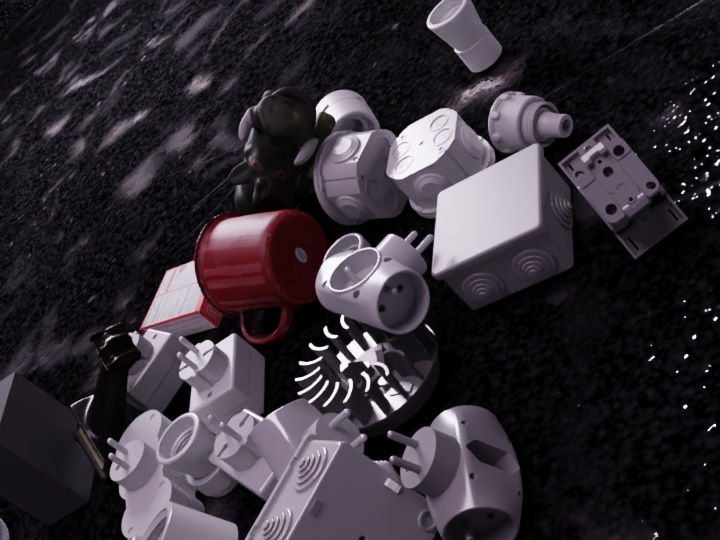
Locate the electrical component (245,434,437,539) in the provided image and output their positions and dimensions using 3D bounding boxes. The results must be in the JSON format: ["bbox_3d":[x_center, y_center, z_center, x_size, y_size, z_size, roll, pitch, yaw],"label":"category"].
[{"bbox_3d":[-0.009,0.155,0.627,0.099,0.100,0.048,-59,20,-21],"label":"electrical component"}]

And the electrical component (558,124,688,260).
[{"bbox_3d":[0.164,-0.052,0.678,0.042,0.064,0.081,-40,74,12],"label":"electrical component"}]

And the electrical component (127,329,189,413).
[{"bbox_3d":[-0.198,0.081,0.962,0.047,0.077,0.065,5,57,53],"label":"electrical component"}]

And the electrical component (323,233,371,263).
[{"bbox_3d":[0.000,0.000,0.846,0.040,0.046,0.040,-30,35,24],"label":"electrical component"}]

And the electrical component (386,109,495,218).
[{"bbox_3d":[0.064,-0.086,0.864,0.080,0.051,0.080,-31,34,24],"label":"electrical component"}]

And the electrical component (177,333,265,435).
[{"bbox_3d":[-0.119,0.082,0.863,0.047,0.077,0.065,-33,33,20],"label":"electrical component"}]

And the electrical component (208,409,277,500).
[{"bbox_3d":[-0.077,0.126,0.763,0.047,0.076,0.083,-54,32,-14],"label":"electrical component"}]

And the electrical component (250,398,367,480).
[{"bbox_3d":[-0.024,0.117,0.691,0.043,0.077,0.079,-17,-22,-49],"label":"electrical component"}]

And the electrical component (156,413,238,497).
[{"bbox_3d":[-0.120,0.141,0.817,0.045,0.055,0.045,-31,34,24],"label":"electrical component"}]

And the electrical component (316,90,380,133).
[{"bbox_3d":[-0.011,-0.135,1.011,0.055,0.055,0.047,-42,35,7],"label":"electrical component"}]

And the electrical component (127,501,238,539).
[{"bbox_3d":[-0.133,0.207,0.715,0.108,0.060,0.108,-57,13,21],"label":"electrical component"}]

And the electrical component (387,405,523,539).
[{"bbox_3d":[0.050,0.114,0.621,0.043,0.079,0.077,-52,25,31],"label":"electrical component"}]

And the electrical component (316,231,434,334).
[{"bbox_3d":[0.019,0.002,0.738,0.079,0.044,0.077,-47,31,-17],"label":"electrical component"}]

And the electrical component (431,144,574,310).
[{"bbox_3d":[0.101,-0.028,0.754,0.100,0.048,0.099,-26,36,30],"label":"electrical component"}]

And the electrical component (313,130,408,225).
[{"bbox_3d":[0.004,-0.079,0.903,0.051,0.080,0.080,-2,51,42],"label":"electrical component"}]

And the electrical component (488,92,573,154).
[{"bbox_3d":[0.133,-0.111,0.820,0.062,0.048,0.048,13,63,47],"label":"electrical component"}]

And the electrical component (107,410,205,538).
[{"bbox_3d":[-0.169,0.157,0.840,0.052,0.074,0.138,-41,31,8],"label":"electrical component"}]

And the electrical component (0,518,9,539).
[{"bbox_3d":[-0.357,0.250,0.987,0.055,0.045,0.045,-21,39,36],"label":"electrical component"}]

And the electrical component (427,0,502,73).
[{"bbox_3d":[0.096,-0.208,0.954,0.044,0.065,0.044,-31,34,24],"label":"electrical component"}]
